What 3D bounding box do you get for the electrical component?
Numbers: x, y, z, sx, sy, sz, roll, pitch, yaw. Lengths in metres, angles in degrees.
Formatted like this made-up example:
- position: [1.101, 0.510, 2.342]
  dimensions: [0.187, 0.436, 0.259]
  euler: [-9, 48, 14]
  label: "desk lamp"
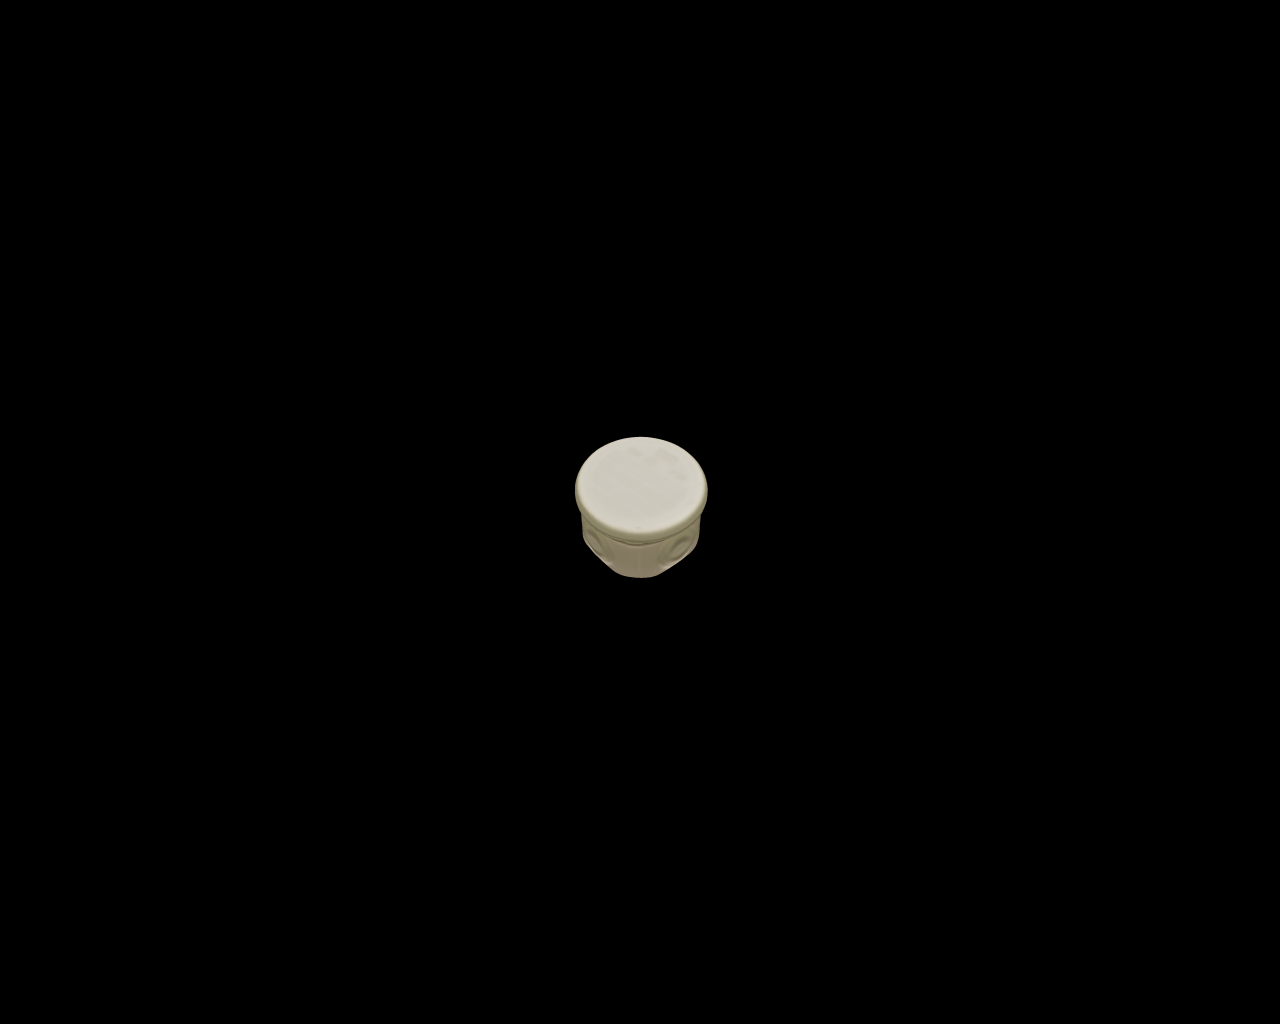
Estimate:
- position: [0.001, -0.003, 0.650]
  dimensions: [0.080, 0.080, 0.050]
  euler: [0, -39, 0]
  label: "electrical component"
